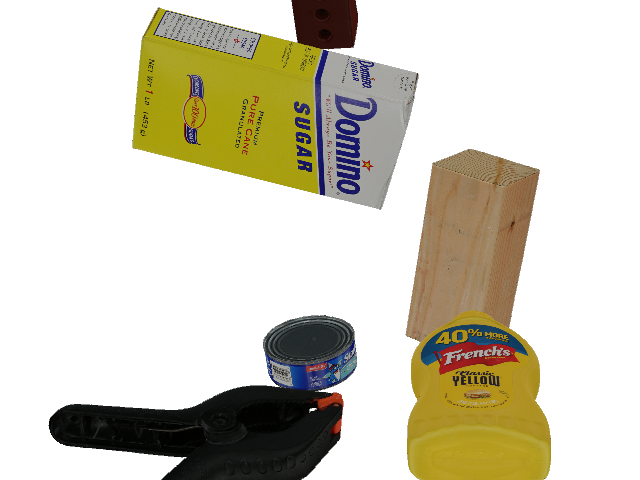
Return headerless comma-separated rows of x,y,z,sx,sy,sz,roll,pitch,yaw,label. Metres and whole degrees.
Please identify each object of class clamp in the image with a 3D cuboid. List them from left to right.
-0.059,0.123,0.602,0.171,0.039,0.120,-7,34,-19,clamp

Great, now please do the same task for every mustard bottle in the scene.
0.115,0.106,0.791,0.096,0.058,0.191,-2,25,8,mustard bottle

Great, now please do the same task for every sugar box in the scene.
-0.032,-0.085,0.707,0.176,0.093,0.048,15,43,2,sugar box

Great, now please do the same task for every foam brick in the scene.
0.003,-0.217,0.960,0.053,0.051,0.078,-1,-43,9,foam brick

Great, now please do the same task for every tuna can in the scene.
-0.009,0.105,0.991,0.086,0.034,0.086,-7,24,3,tuna can

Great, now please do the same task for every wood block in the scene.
0.167,0.016,1.177,0.090,0.206,0.090,21,26,31,wood block
